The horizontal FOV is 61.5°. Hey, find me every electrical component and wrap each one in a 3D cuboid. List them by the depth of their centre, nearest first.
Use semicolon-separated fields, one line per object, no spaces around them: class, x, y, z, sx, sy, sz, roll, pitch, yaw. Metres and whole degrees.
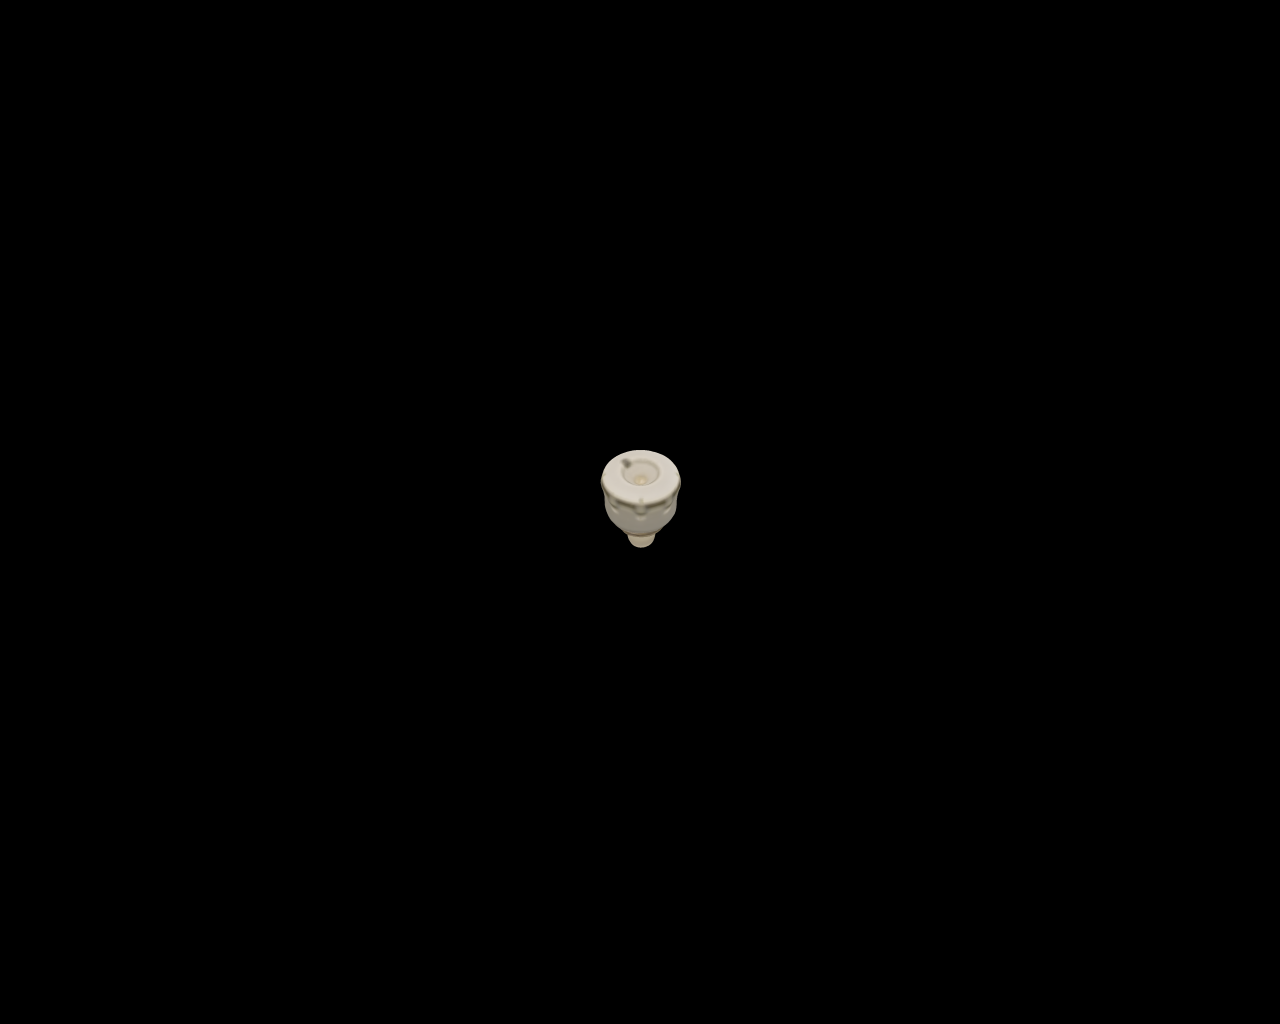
electrical component;0.001;-0.003;0.650;0.048;0.048;0.062;0;-44;0
